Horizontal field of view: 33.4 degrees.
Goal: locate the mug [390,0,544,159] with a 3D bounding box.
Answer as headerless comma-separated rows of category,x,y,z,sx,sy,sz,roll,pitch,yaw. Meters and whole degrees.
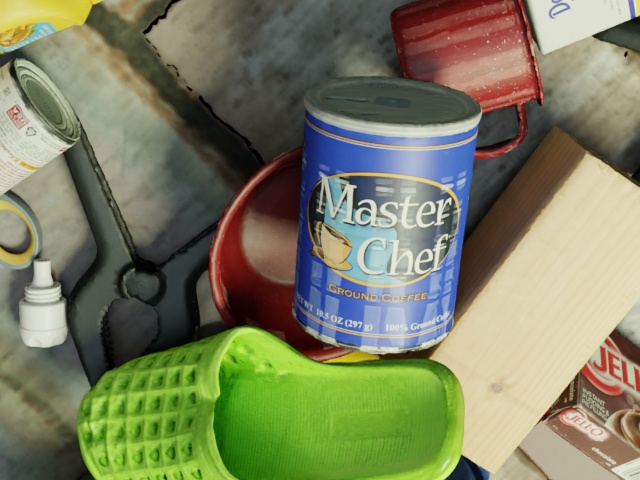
mug,0.097,-0.110,0.694,0.081,0.093,0.117,-15,95,9

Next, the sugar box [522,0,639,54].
sugar box,0.209,-0.196,0.679,0.176,0.048,0.093,-19,131,7

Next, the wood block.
wood block,0.137,0.038,0.711,0.090,0.090,0.206,33,104,-10

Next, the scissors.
scissors,-0.243,-0.059,0.750,0.096,0.016,0.202,4,104,-2

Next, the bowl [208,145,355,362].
bowl,-0.005,0.001,0.726,0.162,0.055,0.162,-9,115,-19

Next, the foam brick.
foam brick,0.179,0.147,0.779,0.053,0.051,0.078,-40,101,8

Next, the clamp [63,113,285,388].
clamp,-0.133,0.020,0.758,0.164,0.036,0.210,23,100,-4

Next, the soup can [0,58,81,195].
soup can,-0.218,-0.065,0.701,0.102,0.068,0.068,-33,102,10

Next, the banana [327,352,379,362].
banana,-0.043,0.103,0.780,0.198,0.037,0.069,-18,121,6

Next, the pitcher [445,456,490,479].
pitcher,0.021,0.243,0.767,0.149,0.145,0.243,21,112,0

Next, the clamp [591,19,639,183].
clamp,0.269,-0.095,0.700,0.172,0.039,0.120,0,116,29

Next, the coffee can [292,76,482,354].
coffee can,0.038,-0.017,0.641,0.103,0.103,0.140,4,113,0

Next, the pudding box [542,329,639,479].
pudding box,0.208,0.114,0.741,0.113,0.090,0.039,37,134,-19

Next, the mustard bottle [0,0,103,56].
mustard bottle,-0.212,-0.144,0.683,0.191,0.096,0.058,-25,98,-3
